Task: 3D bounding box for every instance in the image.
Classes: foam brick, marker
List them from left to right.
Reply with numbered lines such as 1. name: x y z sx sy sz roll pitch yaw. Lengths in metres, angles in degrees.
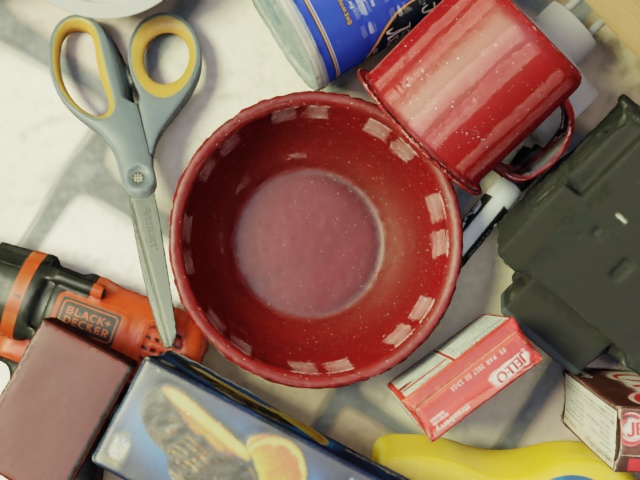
1. foam brick: -0.134 0.085 0.544 0.051 0.053 0.078 28 83 -5
2. marker: 0.091 -0.008 0.624 0.020 0.020 0.121 40 88 0

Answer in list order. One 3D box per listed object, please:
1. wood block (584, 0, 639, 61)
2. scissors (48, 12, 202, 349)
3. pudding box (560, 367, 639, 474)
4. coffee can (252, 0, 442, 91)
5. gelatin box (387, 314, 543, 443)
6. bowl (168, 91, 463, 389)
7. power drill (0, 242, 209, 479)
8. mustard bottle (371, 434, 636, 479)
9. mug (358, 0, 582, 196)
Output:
1. wood block: 0.156 -0.199 0.570 0.090 0.091 0.206 -36 73 -3
2. scissors: -0.087 -0.048 0.603 0.096 0.016 0.202 -26 77 -10
3. pudding box: 0.187 0.097 0.577 0.090 0.113 0.039 5 91 -2
4. coffee can: 0.031 -0.161 0.586 0.140 0.103 0.103 -32 90 -3
5. gelatin box: 0.078 0.074 0.586 0.073 0.089 0.030 -36 89 -3
6. bowl: -0.004 0.001 0.600 0.162 0.055 0.162 0 87 -6
7. power drill: -0.174 0.099 0.594 0.184 0.057 0.187 20 88 -1
8. mustard bottle: 0.123 0.160 0.599 0.191 0.058 0.096 2 104 -3
9. mug: 0.089 -0.077 0.561 0.117 0.093 0.082 39 107 -25
